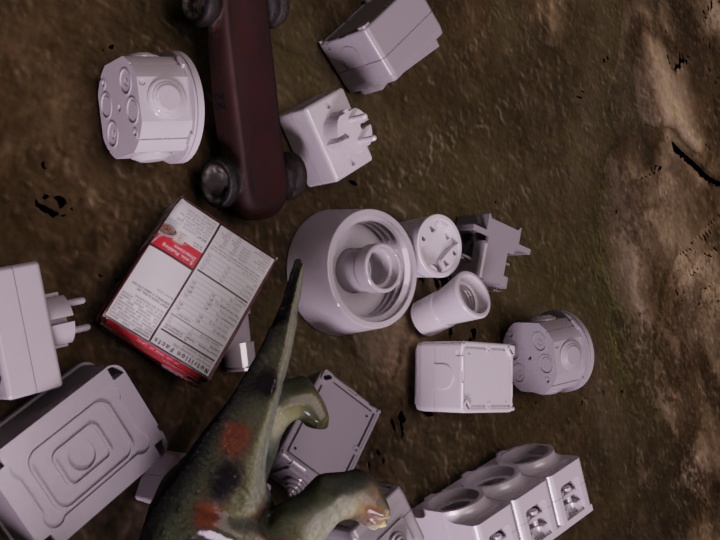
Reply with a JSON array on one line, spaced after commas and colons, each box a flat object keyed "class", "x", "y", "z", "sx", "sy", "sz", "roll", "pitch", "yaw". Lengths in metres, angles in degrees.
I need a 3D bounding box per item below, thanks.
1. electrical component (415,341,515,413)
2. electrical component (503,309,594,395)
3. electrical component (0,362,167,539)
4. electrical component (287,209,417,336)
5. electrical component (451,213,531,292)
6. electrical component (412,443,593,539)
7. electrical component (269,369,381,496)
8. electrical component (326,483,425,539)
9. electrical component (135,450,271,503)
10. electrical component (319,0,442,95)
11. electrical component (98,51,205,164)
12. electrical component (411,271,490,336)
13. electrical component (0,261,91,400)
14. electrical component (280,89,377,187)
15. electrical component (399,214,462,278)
[{"class": "electrical component", "x": 0.096, "y": 0.097, "z": 0.972, "sx": 0.096, "sy": 0.061, "sz": 0.061, "roll": 8, "pitch": 81, "yaw": -49}, {"class": "electrical component", "x": 0.180, "y": 0.080, "z": 1.031, "sx": 0.051, "sy": 0.080, "sz": 0.080, "roll": -8, "pitch": 91, "yaw": -36}, {"class": "electrical component", "x": -0.196, "y": 0.121, "z": 0.712, "sx": 0.113, "sy": 0.057, "sz": 0.078, "roll": -41, "pitch": 112, "yaw": -36}, {"class": "electrical component", "x": 0.000, "y": 0.000, "z": 0.892, "sx": 0.108, "sy": 0.060, "sz": 0.108, "roll": 4, "pitch": 83, "yaw": -41}, {"class": "electrical component", "x": 0.116, "y": -0.015, "z": 1.008, "sx": 0.081, "sy": 0.042, "sz": 0.063, "roll": 20, "pitch": 77, "yaw": -38}, {"class": "electrical component", "x": 0.124, "y": 0.213, "z": 0.962, "sx": 0.150, "sy": 0.089, "sz": 0.061, "roll": -21, "pitch": 100, "yaw": -40}, {"class": "electrical component", "x": -0.039, "y": 0.137, "z": 0.842, "sx": 0.062, "sy": 0.061, "sz": 0.096, "roll": 39, "pitch": 56, "yaw": -16}, {"class": "electrical component", "x": 0.000, "y": 0.203, "z": 0.851, "sx": 0.062, "sy": 0.096, "sz": 0.061, "roll": -36, "pitch": 109, "yaw": -37}, {"class": "electrical component", "x": -0.119, "y": 0.179, "z": 0.781, "sx": 0.083, "sy": 0.047, "sz": 0.075, "roll": 29, "pitch": 68, "yaw": -36}, {"class": "electrical component", "x": 0.024, "y": -0.201, "z": 0.930, "sx": 0.096, "sy": 0.062, "sz": 0.061, "roll": -49, "pitch": 117, "yaw": -32}, {"class": "electrical component", "x": -0.148, "y": -0.115, "z": 0.762, "sx": 0.051, "sy": 0.080, "sz": 0.080, "roll": -7, "pitch": 91, "yaw": -36}, {"class": "electrical component", "x": 0.077, "y": 0.033, "z": 0.953, "sx": 0.044, "sy": 0.065, "sz": 0.044, "roll": 24, "pitch": 52, "yaw": -35}, {"class": "electrical component", "x": -0.214, "y": 0.036, "z": 0.711, "sx": 0.076, "sy": 0.047, "sz": 0.083, "roll": -13, "pitch": 95, "yaw": -41}, {"class": "electrical component", "x": -0.016, "y": -0.110, "z": 0.877, "sx": 0.047, "sy": 0.077, "sz": 0.065, "roll": -36, "pitch": 109, "yaw": -37}, {"class": "electrical component", "x": 0.054, "y": -0.020, "z": 0.950, "sx": 0.055, "sy": 0.047, "sz": 0.055, "roll": 4, "pitch": 84, "yaw": -41}]
